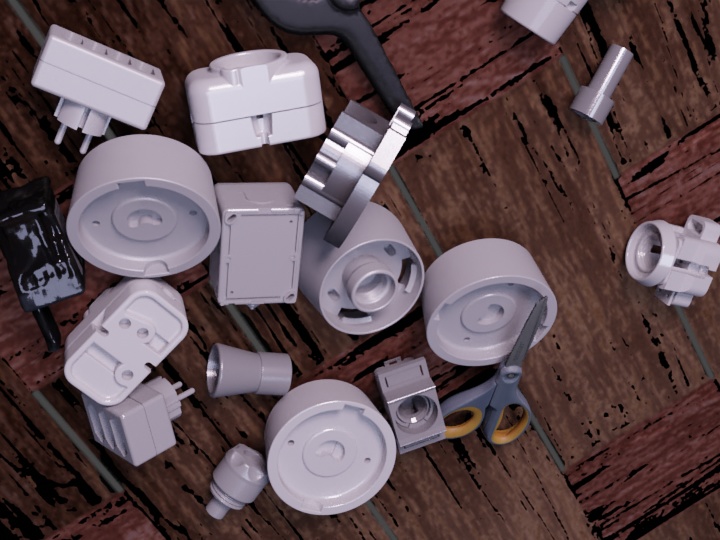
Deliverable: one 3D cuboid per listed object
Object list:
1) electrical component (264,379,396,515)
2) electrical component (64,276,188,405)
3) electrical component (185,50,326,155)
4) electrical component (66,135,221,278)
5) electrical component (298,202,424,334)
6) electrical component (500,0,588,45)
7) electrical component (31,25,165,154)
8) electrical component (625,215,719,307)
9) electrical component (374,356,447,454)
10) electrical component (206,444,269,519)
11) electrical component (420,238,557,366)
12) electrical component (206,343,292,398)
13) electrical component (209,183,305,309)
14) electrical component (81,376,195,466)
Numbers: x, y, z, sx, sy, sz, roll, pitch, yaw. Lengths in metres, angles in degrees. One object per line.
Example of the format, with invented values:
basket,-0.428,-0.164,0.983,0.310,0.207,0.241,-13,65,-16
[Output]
electrical component,-0.029,0.144,0.906,0.108,0.060,0.108,-5,113,-12
electrical component,-0.181,0.049,0.828,0.095,0.059,0.054,-45,115,6
electrical component,-0.077,-0.125,0.786,0.095,0.053,0.059,-12,114,-10
electrical component,-0.157,-0.051,0.783,0.108,0.060,0.108,-5,142,-4
electrical component,0.000,0.000,0.866,0.099,0.064,0.099,-12,126,-18
electrical component,0.139,-0.203,0.812,0.055,0.055,0.047,26,107,-23
electrical component,-0.193,-0.119,0.763,0.083,0.047,0.075,21,105,-21
electrical component,0.266,-0.011,0.922,0.057,0.058,0.078,11,109,-22
electrical component,0.040,0.109,0.908,0.042,0.063,0.081,-18,116,-7
electrical component,-0.107,0.182,0.912,0.043,0.043,0.062,31,102,-24
electrical component,0.101,0.021,0.884,0.108,0.060,0.108,-7,136,-7
electrical component,-0.088,0.084,0.878,0.065,0.044,0.044,6,110,-22
electrical component,-0.082,-0.016,0.830,0.062,0.061,0.096,-2,119,-17
electrical component,-0.169,0.110,0.858,0.077,0.066,0.047,-27,119,-35
